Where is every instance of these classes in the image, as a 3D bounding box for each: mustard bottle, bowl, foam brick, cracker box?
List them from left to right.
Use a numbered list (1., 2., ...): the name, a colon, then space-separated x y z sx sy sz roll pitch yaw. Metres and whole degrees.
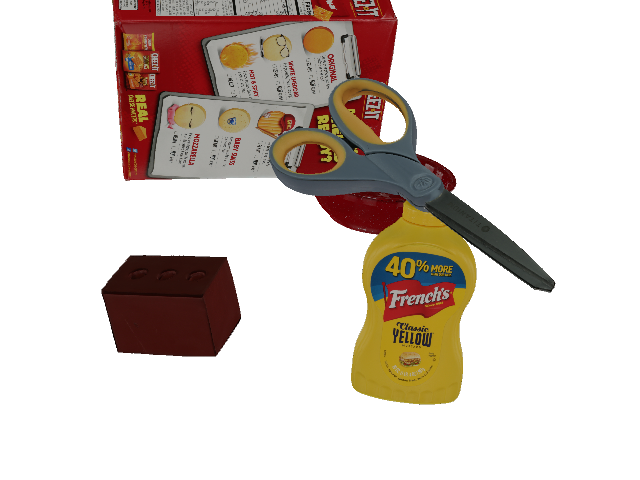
1. foam brick: -0.103 0.045 0.744 0.078 0.051 0.053 0 28 16
2. cracker box: -0.057 -0.130 0.866 0.213 0.072 0.164 -2 -43 -9
3. bowl: 0.057 -0.049 1.109 0.162 0.055 0.162 6 23 -3
4. mustard bottle: 0.082 0.042 0.907 0.096 0.192 0.058 7 17 4

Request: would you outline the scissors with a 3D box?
1. scissors: 0.035 -0.023 0.569 0.096 0.016 0.202 -24 45 -3
